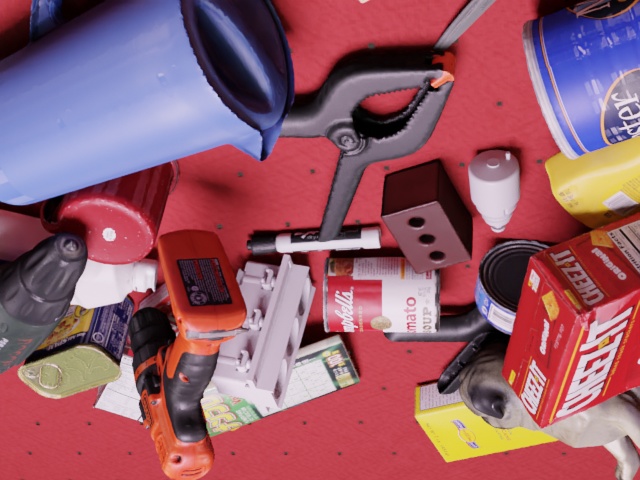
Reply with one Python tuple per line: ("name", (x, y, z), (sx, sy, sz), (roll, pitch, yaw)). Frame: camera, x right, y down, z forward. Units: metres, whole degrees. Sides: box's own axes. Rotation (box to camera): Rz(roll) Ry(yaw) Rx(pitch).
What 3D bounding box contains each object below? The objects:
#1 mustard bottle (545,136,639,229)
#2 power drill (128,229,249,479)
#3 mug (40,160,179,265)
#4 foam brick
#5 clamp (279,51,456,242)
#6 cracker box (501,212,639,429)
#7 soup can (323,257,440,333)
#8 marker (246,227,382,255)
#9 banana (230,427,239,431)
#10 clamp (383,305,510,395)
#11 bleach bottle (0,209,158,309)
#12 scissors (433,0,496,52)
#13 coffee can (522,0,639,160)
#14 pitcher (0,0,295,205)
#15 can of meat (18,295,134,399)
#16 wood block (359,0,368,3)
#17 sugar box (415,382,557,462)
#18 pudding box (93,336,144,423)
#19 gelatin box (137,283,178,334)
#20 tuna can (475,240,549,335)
("mustard bottle", (0.272, -0.075, 0.798), (0.192, 0.058, 0.096), (-31, 141, 33))
("power drill", (-0.118, 0.082, 0.904), (0.057, 0.184, 0.188), (-5, 136, -24))
("mug", (-0.181, -0.032, 0.889), (0.117, 0.081, 0.093), (-8, 135, 15))
("foam brick", (0.090, -0.018, 0.891), (0.053, 0.051, 0.078), (-16, 132, 23))
("clamp", (0.012, -0.091, 0.834), (0.164, 0.036, 0.210), (35, 131, -24))
("cracker box", (0.263, 0.051, 0.857), (0.213, 0.072, 0.164), (-20, 143, -16))
("soup can", (0.056, 0.049, 0.956), (0.102, 0.068, 0.068), (0, 137, 6))
("marker", (-0.006, 0.001, 0.948), (0.121, 0.020, 0.020), (-3, 136, 11))
("banana", (-0.092, 0.143, 1.081), (0.069, 0.037, 0.197), (-21, 150, 2))
("clamp", (0.148, 0.084, 1.000), (0.172, 0.039, 0.120), (-33, 133, 28))
("bleach bottle", (-0.273, 0.013, 0.966), (0.250, 0.068, 0.103), (7, 139, -2))
("scissors", (0.152, -0.189, 0.722), (0.096, 0.016, 0.202), (-6, 156, -17))
("coffee can", (0.221, -0.125, 0.722), (0.140, 0.102, 0.102), (-18, 132, 24))
("pitcher", (-0.153, -0.118, 0.775), (0.243, 0.149, 0.144), (-17, 147, 28))
("can of meat", (-0.233, 0.096, 1.031), (0.102, 0.084, 0.057), (-20, 131, 26))
("wood block", (0.087, -0.241, 0.626), (0.206, 0.090, 0.090), (-24, 129, 29))
("sugar box", (0.194, 0.171, 1.083), (0.176, 0.048, 0.093), (-15, 132, 24))
("pudding box", (-0.178, 0.147, 1.113), (0.090, 0.039, 0.114), (21, 133, -14))
("gelatin box", (-0.126, 0.070, 1.029), (0.073, 0.030, 0.089), (33, 131, -25))
("tuna can", (0.177, 0.042, 0.918), (0.086, 0.086, 0.034), (5, 138, 2))
